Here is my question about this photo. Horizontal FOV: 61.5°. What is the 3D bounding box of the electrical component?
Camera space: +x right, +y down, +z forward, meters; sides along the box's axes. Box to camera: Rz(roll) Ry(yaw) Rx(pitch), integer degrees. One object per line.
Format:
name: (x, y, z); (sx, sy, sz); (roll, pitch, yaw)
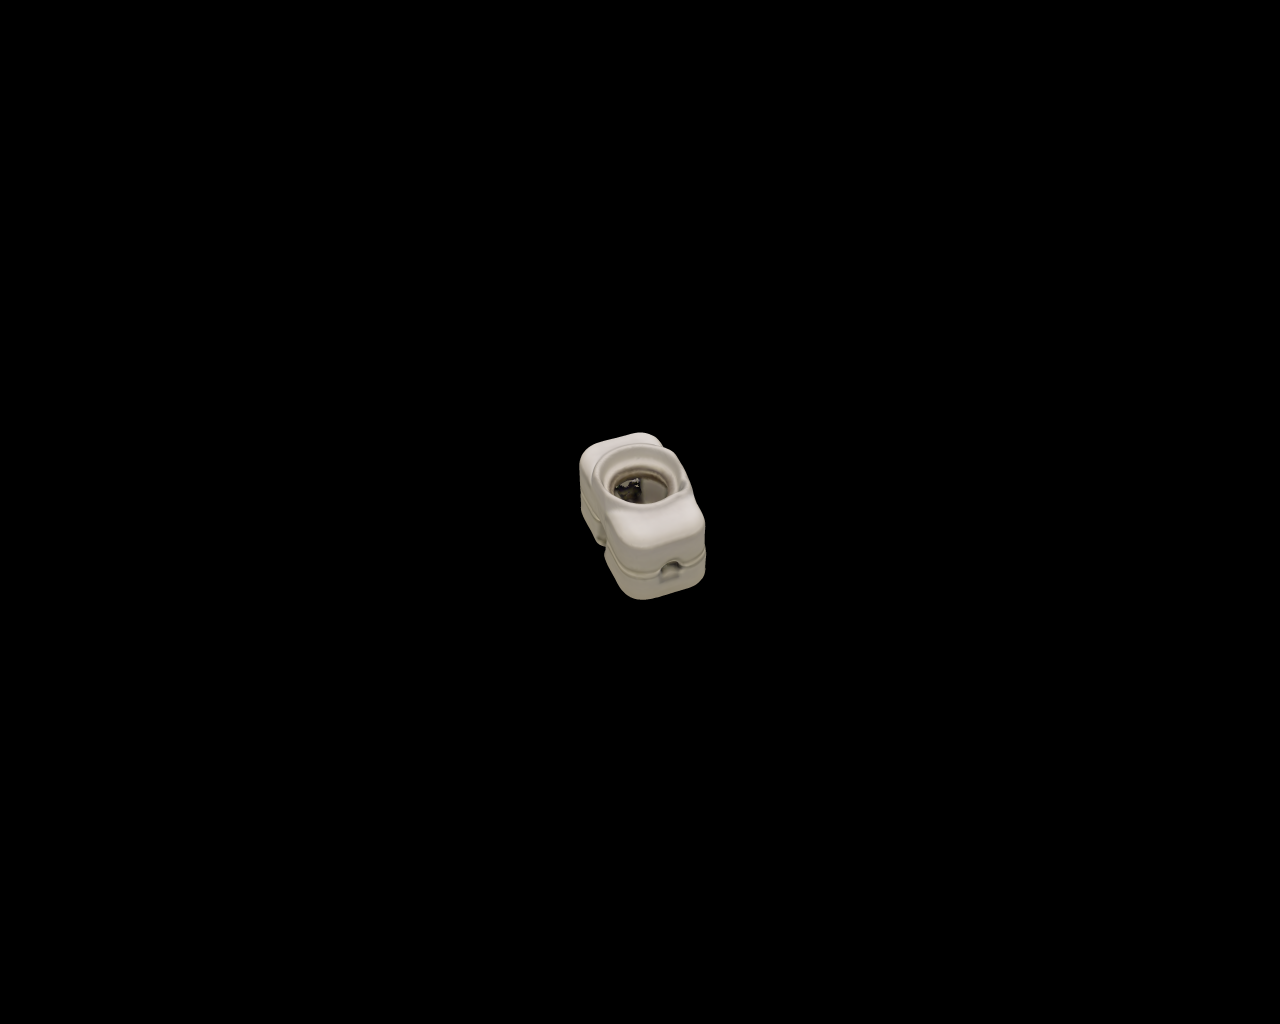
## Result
electrical component: (0.001, -0.003, 0.650); (0.054, 0.059, 0.095); (-15, 47, -15)
